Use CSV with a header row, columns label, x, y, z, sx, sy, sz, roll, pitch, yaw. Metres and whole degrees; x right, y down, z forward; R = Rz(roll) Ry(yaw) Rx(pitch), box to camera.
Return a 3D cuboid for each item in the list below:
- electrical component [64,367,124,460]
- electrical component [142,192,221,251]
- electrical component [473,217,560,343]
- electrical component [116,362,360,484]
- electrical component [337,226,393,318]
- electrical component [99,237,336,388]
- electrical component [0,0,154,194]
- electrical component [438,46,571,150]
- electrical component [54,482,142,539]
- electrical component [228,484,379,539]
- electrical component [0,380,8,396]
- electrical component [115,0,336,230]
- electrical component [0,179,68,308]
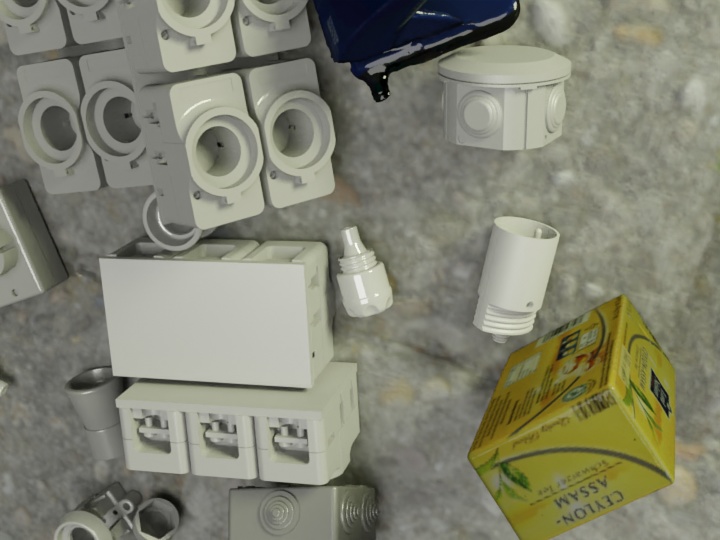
label,x,y,z,sx,sy,sz,roll,pitch,yaw
electrical component,-0.198,0.113,0.831,0.044,0.044,0.065,-6,109,18
electrical component,-0.120,-0.042,0.752,0.045,0.055,0.045,5,108,15
electrical component,0.101,0.010,0.711,0.043,0.043,0.081,15,110,11
electrical component,-0.084,0.108,0.769,0.150,0.089,0.061,1,107,16
electrical component,0.000,0.000,0.742,0.035,0.035,0.061,-12,101,19
electrical component,-0.098,0.027,0.763,0.150,0.061,0.089,2,107,15
electrical component,-0.180,-0.149,0.724,0.105,0.060,0.186,-3,106,26
electrical component,0.088,-0.107,0.660,0.080,0.080,0.051,5,112,15
electrical component,-0.211,0.205,0.854,0.066,0.055,0.048,-31,96,22
electrical component,-0.040,0.180,0.776,0.100,0.100,0.048,-5,77,19
electrical component,-0.310,0.083,0.856,0.061,0.035,0.035,25,112,5
electrical component,-0.084,-0.129,0.679,0.060,0.105,0.186,12,116,55
electrical component,-0.268,-0.014,0.792,0.047,0.075,0.083,-17,101,20
